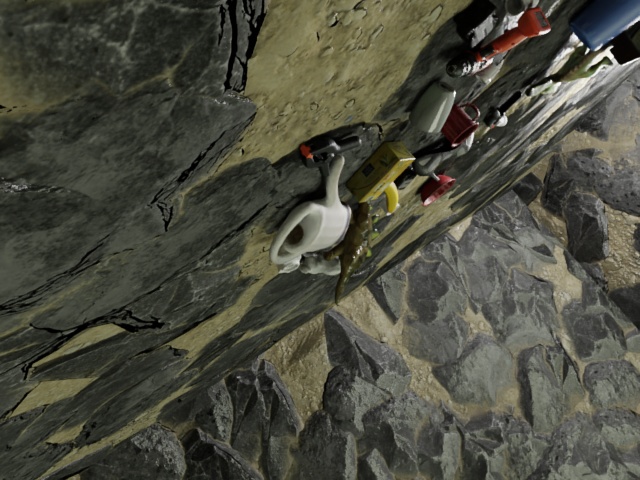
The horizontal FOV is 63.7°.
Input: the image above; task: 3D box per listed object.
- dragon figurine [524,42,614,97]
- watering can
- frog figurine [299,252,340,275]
[{"bbox_3d":[0.771,-0.521,1.630,0.240,0.122,0.413,-33,176,21],"label":"dragon figurine"},{"bbox_3d":[0.004,-0.065,1.300,0.342,0.105,0.225,-52,155,24],"label":"watering can"},{"bbox_3d":[0.015,0.080,1.757,0.136,0.122,0.162,-25,-169,47],"label":"frog figurine"}]
